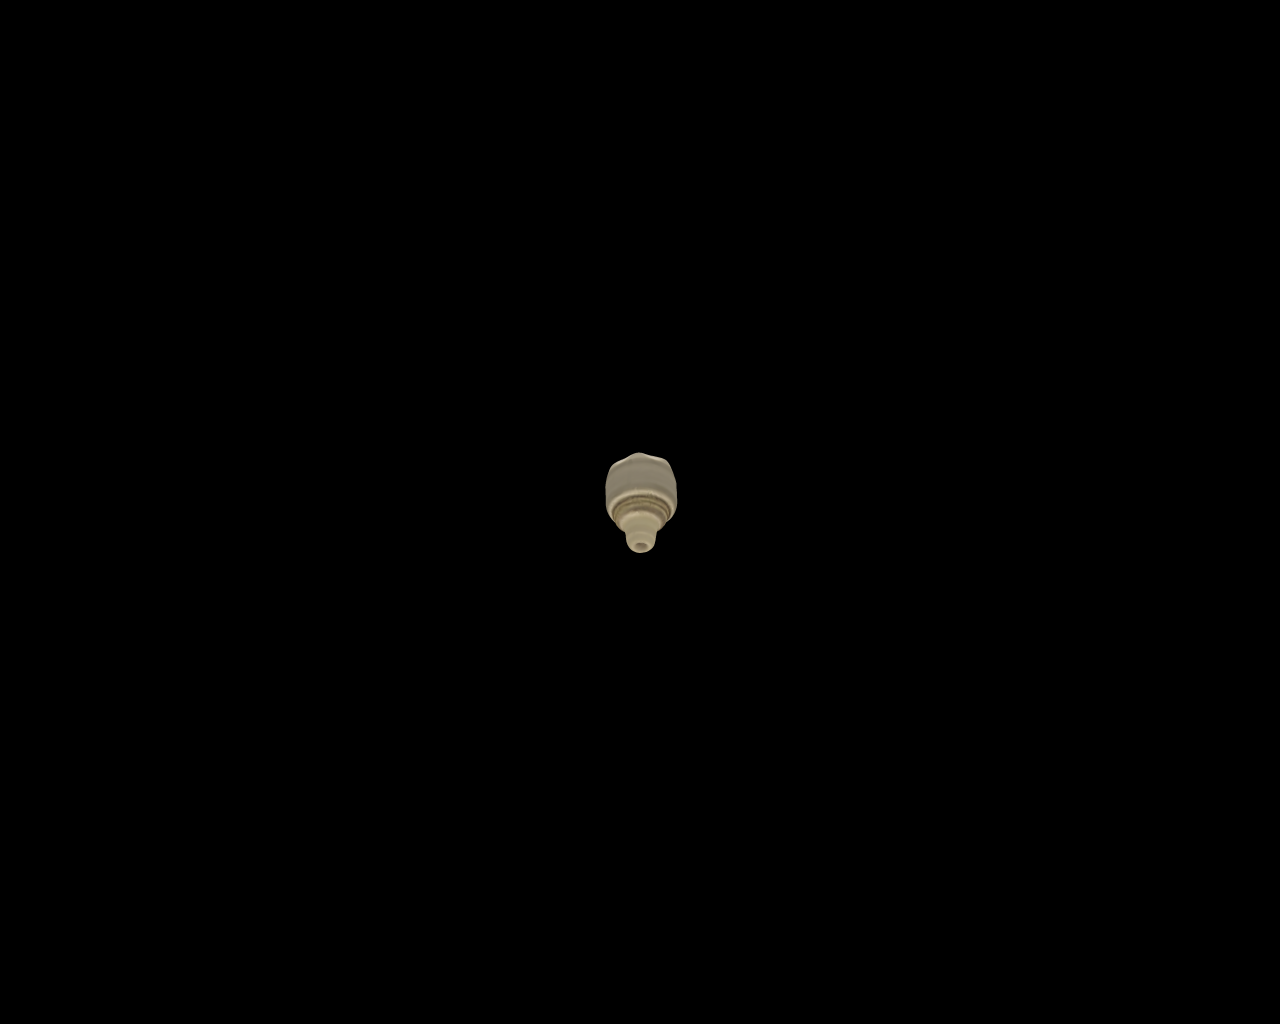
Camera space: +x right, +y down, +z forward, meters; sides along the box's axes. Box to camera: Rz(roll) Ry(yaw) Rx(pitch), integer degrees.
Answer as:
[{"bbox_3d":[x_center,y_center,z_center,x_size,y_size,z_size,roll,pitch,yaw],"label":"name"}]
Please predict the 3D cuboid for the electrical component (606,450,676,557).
[{"bbox_3d":[0.001,-0.003,0.650,0.043,0.062,0.043,0,-39,0],"label":"electrical component"}]
